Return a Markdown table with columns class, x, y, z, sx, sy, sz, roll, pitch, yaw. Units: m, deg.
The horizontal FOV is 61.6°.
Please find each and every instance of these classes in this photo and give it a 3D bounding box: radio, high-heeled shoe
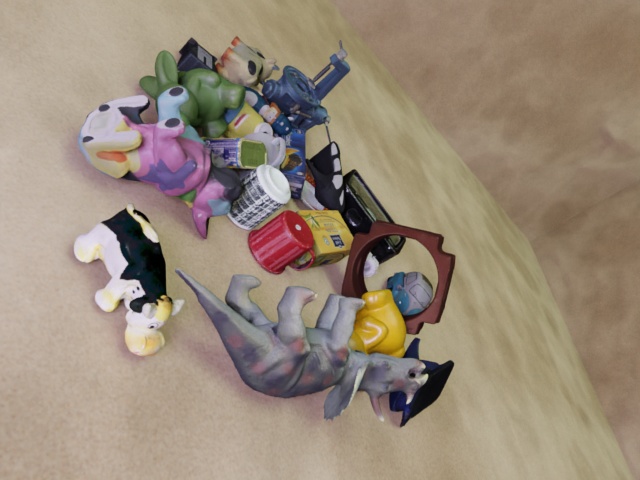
| class | x | y | z | sx | sy | sz | roll | pitch | yaw |
| --- | --- | --- | --- | --- | --- | --- | --- | --- | --- |
| radio | 0.113 | -0.054 | 1.323 | 0.229 | 0.073 | 0.131 | 52 | 25 | -6 |
| high-heeled shoe | 0.035 | -0.146 | 1.256 | 0.145 | 0.086 | 0.249 | 54 | 25 | -4 |

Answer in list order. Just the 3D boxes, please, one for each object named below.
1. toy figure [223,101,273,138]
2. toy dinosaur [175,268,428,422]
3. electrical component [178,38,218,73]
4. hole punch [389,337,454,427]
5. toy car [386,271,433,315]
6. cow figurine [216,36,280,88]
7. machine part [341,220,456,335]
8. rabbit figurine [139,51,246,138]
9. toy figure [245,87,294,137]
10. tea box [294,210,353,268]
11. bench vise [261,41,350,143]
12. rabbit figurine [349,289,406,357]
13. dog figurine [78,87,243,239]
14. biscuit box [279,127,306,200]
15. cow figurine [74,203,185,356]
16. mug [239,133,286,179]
| class | x | y | z | sx | sy | sz | roll | pitch | yaw |
| --- | --- | --- | --- | --- | --- | --- | --- | --- | --- |
| toy figure | -0.168 | -0.250 | 1.071 | 0.180 | 0.082 | 0.089 | 39 | 32 | -26 |
| toy dinosaur | -0.036 | 0.159 | 0.754 | 0.404 | 0.131 | 0.192 | 14 | 82 | -33 |
| electrical component | -0.249 | -0.345 | 1.085 | 0.074 | 0.048 | 0.119 | 36 | 30 | -34 |
| hole punch | 0.173 | 0.257 | 0.999 | 0.092 | 0.142 | 0.116 | 37 | 34 | 28 |
| toy car | 0.213 | 0.126 | 1.249 | 0.109 | 0.103 | 0.162 | 51 | 27 | -11 |
| cow figurine | -0.167 | -0.406 | 1.257 | 0.127 | 0.085 | 0.195 | 39 | 27 | -19 |
| machine part | 0.156 | 0.071 | 1.063 | 0.087 | 0.202 | 0.200 | -4 | 107 | -70 |
| rabbit figurine | -0.225 | -0.246 | 0.919 | 0.159 | 0.121 | 0.170 | 44 | 25 | -7 |
| toy figure | -0.126 | -0.274 | 1.152 | 0.155 | 0.064 | 0.058 | 36 | 24 | 14 |
| tea box | -0.002 | -0.003 | 1.071 | 0.098 | 0.068 | 0.169 | 60 | 25 | 11 |
| bench vise | -0.011 | -0.354 | 1.282 | 0.223 | 0.240 | 0.129 | 26 | 39 | -39 |
| rabbit figurine | 0.067 | 0.184 | 0.949 | 0.173 | 0.122 | 0.162 | -8 | 75 | -47 |
| dog figurine | -0.220 | -0.095 | 0.783 | 0.219 | 0.192 | 0.108 | 79 | -2 | -47 |
| biscuit box | -0.065 | -0.170 | 1.151 | 0.063 | 0.059 | 0.203 | 9 | 38 | -9 |
| cow figurine | -0.208 | 0.045 | 0.625 | 0.167 | 0.098 | 0.068 | 60 | 20 | 11 |
| mug | -0.107 | -0.142 | 1.025 | 0.080 | 0.110 | 0.107 | 34 | 46 | -47 |
